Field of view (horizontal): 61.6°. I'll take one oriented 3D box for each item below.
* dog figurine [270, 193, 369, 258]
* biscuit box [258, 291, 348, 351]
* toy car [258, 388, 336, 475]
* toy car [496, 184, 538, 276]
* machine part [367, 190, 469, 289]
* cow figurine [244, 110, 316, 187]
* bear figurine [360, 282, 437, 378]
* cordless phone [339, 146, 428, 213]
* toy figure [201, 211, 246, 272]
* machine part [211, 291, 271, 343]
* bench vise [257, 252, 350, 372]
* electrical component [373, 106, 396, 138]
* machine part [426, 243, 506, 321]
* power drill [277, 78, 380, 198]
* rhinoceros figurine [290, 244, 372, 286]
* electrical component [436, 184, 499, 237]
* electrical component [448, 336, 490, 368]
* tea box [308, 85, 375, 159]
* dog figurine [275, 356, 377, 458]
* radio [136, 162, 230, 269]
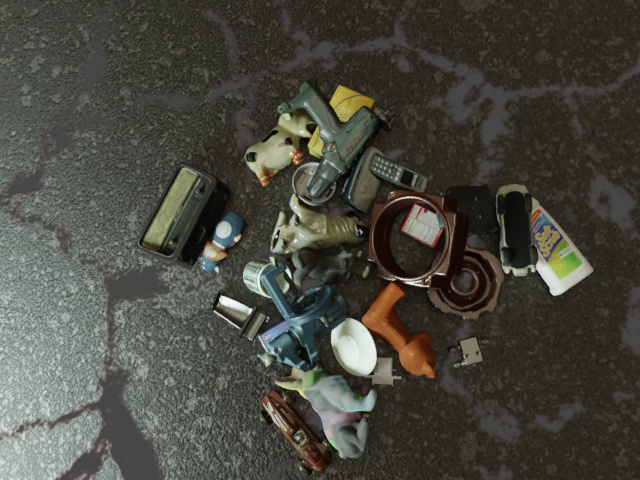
[{"bbox_3d":[-0.002,-0.002,1.234,0.190,0.172,0.121,19,50,-20],"label":"dog figurine"},{"bbox_3d":[-0.037,0.192,1.210,0.203,0.062,0.059,-31,79,-2],"label":"biscuit box"},{"bbox_3d":[-0.053,0.418,1.179,0.089,0.053,0.202,-41,82,1],"label":"toy car"},{"bbox_3d":[0.427,-0.022,1.169,0.074,0.056,0.201,-4,82,10],"label":"toy car"},{"bbox_3d":[0.208,-0.003,1.163,0.202,0.087,0.200,11,93,34],"label":"machine part"},{"bbox_3d":[-0.092,-0.233,1.276,0.195,0.085,0.127,-36,86,-1],"label":"cow figurine"},{"bbox_3d":[0.189,0.200,1.167,0.196,0.120,0.132,37,81,7],"label":"bear figurine"},{"bbox_3d":[0.150,-0.121,1.247,0.184,0.089,0.146,21,82,-8],"label":"cordless phone"},{"bbox_3d":[-0.233,0.005,1.259,0.064,0.057,0.154,29,84,46],"label":"toy figure"},{"bbox_3d":[-0.190,0.173,1.236,0.139,0.039,0.084,32,89,7],"label":"machine part"},{"bbox_3d":[-0.058,0.142,1.110,0.224,0.129,0.240,-31,107,-9],"label":"bench vise"},{"bbox_3d":[0.141,-0.277,1.256,0.045,0.102,0.078,32,89,15],"label":"electrical component"},{"bbox_3d":[0.323,0.094,1.206,0.179,0.056,0.179,-1,81,5],"label":"machine part"},{"bbox_3d":[0.000,-0.237,1.193,0.232,0.086,0.207,-43,84,12],"label":"power drill"},{"bbox_3d":[0.024,0.055,1.199,0.190,0.112,0.073,10,37,-25],"label":"rhinoceros figurine"},{"bbox_3d":[0.326,-0.063,1.211,0.134,0.058,0.115,-9,79,-19],"label":"electrical component"},{"bbox_3d":[0.337,0.249,1.196,0.094,0.021,0.063,-17,80,0],"label":"electrical component"},{"bbox_3d":[0.051,-0.267,1.277,0.098,0.068,0.169,24,82,7],"label":"tea box"},{"bbox_3d":[0.008,0.352,1.162,0.219,0.108,0.191,13,85,10],"label":"dog figurine"},{"bbox_3d":[-0.313,-0.054,1.246,0.131,0.073,0.229,23,84,27],"label":"radio"}]
